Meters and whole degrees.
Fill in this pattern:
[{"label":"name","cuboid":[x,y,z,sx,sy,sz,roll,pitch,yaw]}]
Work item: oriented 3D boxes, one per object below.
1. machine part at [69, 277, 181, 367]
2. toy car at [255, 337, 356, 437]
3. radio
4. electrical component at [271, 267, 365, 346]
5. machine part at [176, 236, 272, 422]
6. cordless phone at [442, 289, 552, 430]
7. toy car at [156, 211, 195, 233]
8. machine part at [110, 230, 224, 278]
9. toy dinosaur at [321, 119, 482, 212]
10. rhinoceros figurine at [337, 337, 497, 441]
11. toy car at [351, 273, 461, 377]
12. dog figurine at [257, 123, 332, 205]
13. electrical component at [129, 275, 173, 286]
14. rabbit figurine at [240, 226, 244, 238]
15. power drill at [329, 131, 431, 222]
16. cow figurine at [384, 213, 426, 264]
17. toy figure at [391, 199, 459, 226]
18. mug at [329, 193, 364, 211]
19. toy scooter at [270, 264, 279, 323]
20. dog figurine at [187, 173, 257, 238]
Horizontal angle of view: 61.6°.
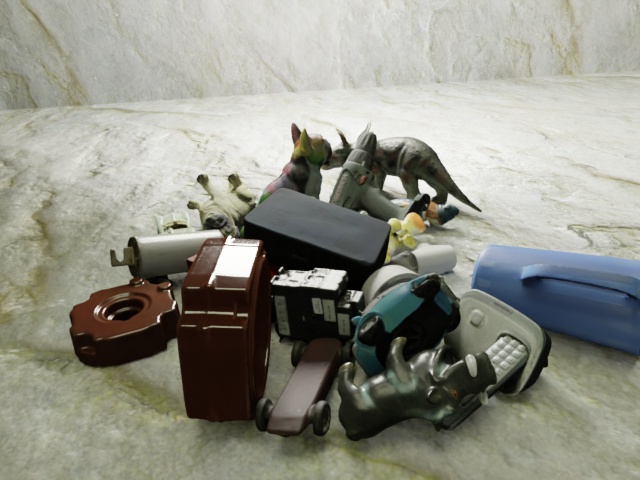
[{"label":"machine part","cuboid":[-0.308,0.126,0.853,0.179,0.056,0.179,-3,27,2]},{"label":"toy car","cuboid":[-0.013,0.188,0.690,0.089,0.053,0.202,-1,21,16]},{"label":"radio","cuboid":[-0.002,-0.003,0.901,0.230,0.073,0.131,20,39,15]},{"label":"electrical component","cuboid":[-0.001,0.103,0.797,0.134,0.114,0.058,6,31,18]},{"label":"machine part","cuboid":[-0.113,0.112,0.689,0.087,0.201,0.201,0,25,2]},{"label":"cordless phone","cuboid":[0.195,0.162,0.710,0.184,0.088,0.147,-33,35,-16]},{"label":"toy car","cuboid":[-0.308,-0.016,1.149,0.073,0.056,0.202,-12,27,-17]},{"label":"machine part","cuboid":[-0.263,0.025,0.996,0.243,0.079,0.079,-7,23,-38]},{"label":"toy dinosaur","cuboid":[0.197,-0.183,1.288,0.405,0.191,0.131,10,30,29]},{"label":"rhinoceros figurine","cuboid":[0.110,0.174,0.635,0.190,0.073,0.112,-21,26,2]},{"label":"toy car","cuboid":[0.106,0.111,0.735,0.161,0.109,0.103,-46,25,-6]},{"label":"dog figurine","cuboid":[-0.061,-0.149,1.217,0.191,0.219,0.109,-11,23,-19]},{"label":"electrical component","cuboid":[-0.319,0.077,0.995,0.094,0.021,0.063,17,33,35]},{"label":"rabbit figurine","cuboid":[-0.081,-0.037,1.104,0.170,0.121,0.159,-12,19,13]},{"label":"power drill","cuboid":[0.127,-0.105,1.143,0.207,0.232,0.086,29,-4,20]},{"label":"cow figurine","cuboid":[0.130,0.008,1.026,0.167,0.068,0.098,-27,-10,-38]},{"label":"toy figure","cuboid":[0.224,-0.058,1.174,0.155,0.057,0.064,8,10,27]},{"label":"mug","cuboid":[0.077,-0.096,1.252,0.107,0.080,0.109,-7,17,4]},{"label":"toy scooter","cuboid":[-0.089,0.065,0.916,0.135,0.075,0.184,26,34,24]},{"label":"dog figurine","cuboid":[-0.192,-0.044,1.178,0.172,0.121,0.191,-6,45,-29]}]
